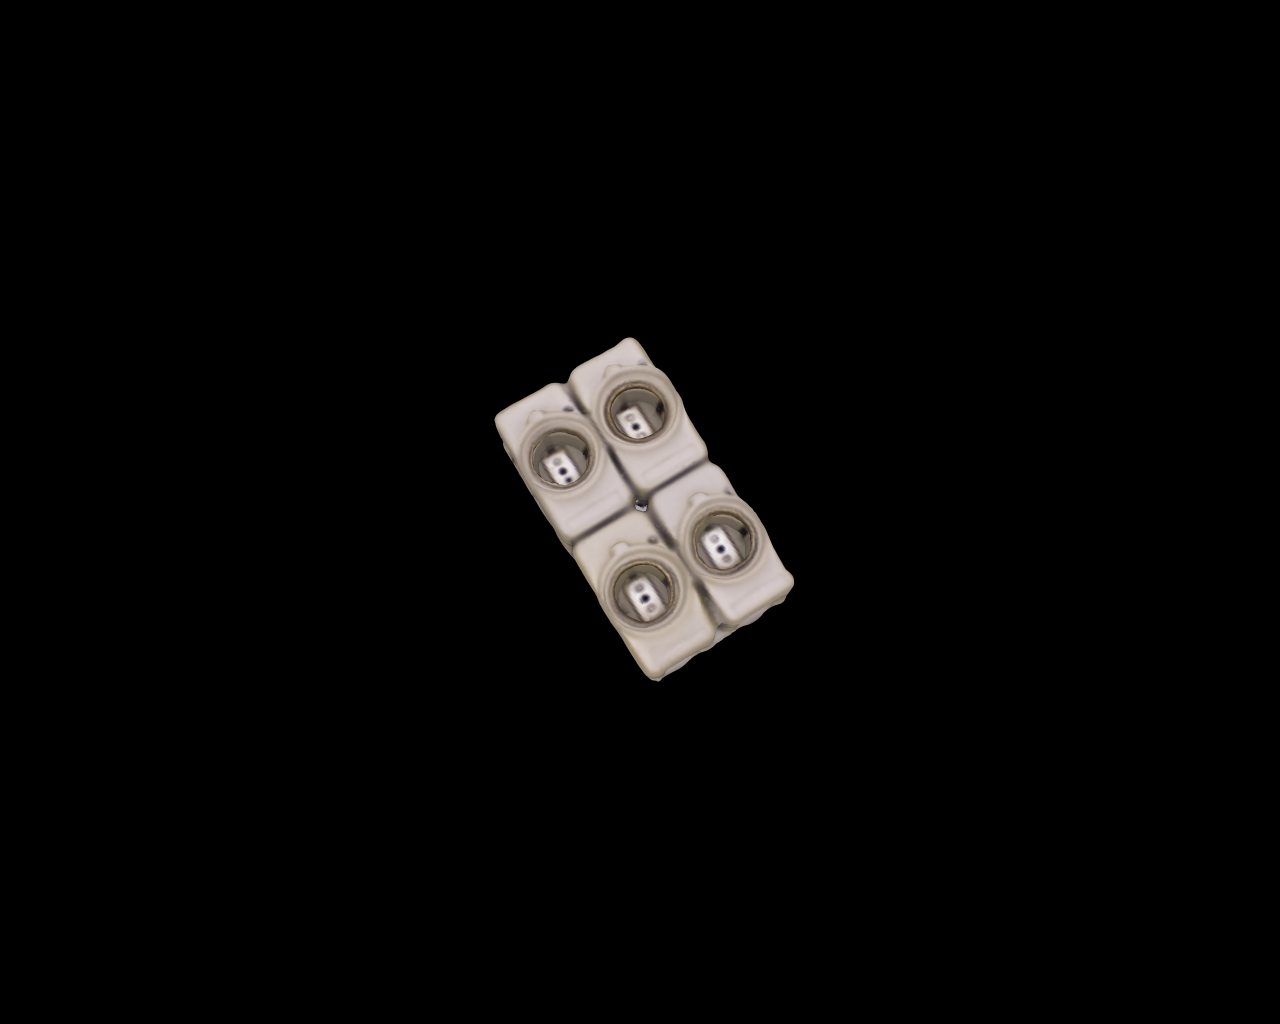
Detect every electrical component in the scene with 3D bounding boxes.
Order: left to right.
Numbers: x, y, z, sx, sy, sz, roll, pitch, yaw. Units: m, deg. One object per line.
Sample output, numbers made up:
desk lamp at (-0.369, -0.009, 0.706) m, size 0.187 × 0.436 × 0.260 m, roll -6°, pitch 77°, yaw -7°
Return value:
electrical component at (0.001, -0.003, 0.650) m, size 0.105 × 0.186 × 0.060 m, roll -31°, pitch -11°, yaw -7°
